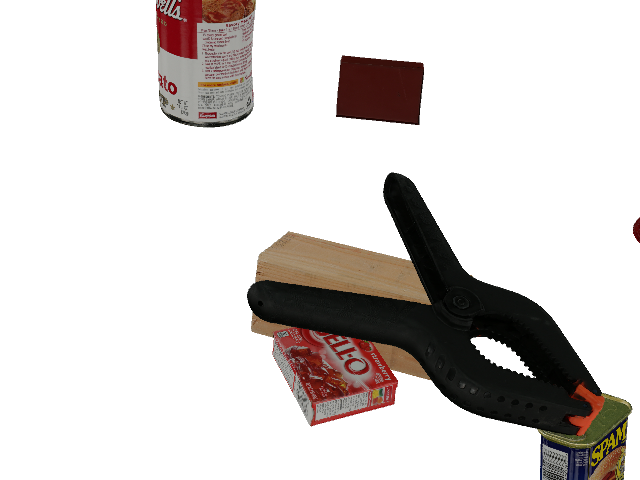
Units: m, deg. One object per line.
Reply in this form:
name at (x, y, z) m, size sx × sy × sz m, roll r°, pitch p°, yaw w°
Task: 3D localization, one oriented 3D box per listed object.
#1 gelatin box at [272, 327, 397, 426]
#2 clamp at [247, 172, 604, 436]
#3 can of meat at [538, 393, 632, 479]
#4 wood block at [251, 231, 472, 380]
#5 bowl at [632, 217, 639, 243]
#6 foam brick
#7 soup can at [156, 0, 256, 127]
gelatin box at (0.010, 0.100, 0.851) m, size 0.073 × 0.030 × 0.089 m, roll -11°, pitch 39°, yaw -19°
clamp at (0.070, 0.051, 0.647) m, size 0.210 × 0.036 × 0.164 m, roll 40°, pitch 49°, yaw 22°
can of meat at (0.245, 0.200, 0.993) m, size 0.058 × 0.084 × 0.101 m, roll 14°, pitch 25°, yaw 39°
wood block at (0.042, 0.066, 1.110) m, size 0.206 × 0.091 × 0.090 m, roll 14°, pitch 23°, yaw 17°
bowl at (0.417, 0.018, 1.149) m, size 0.162 × 0.055 × 0.162 m, roll -1°, pitch 25°, yaw 0°
foam brick at (0.054, -0.138, 0.976) m, size 0.078 × 0.051 × 0.053 m, roll 6°, pitch 16°, yaw 3°
soup can at (-0.077, -0.137, 0.722) m, size 0.068 × 0.102 × 0.068 m, roll 3°, pitch 34°, yaw -2°
